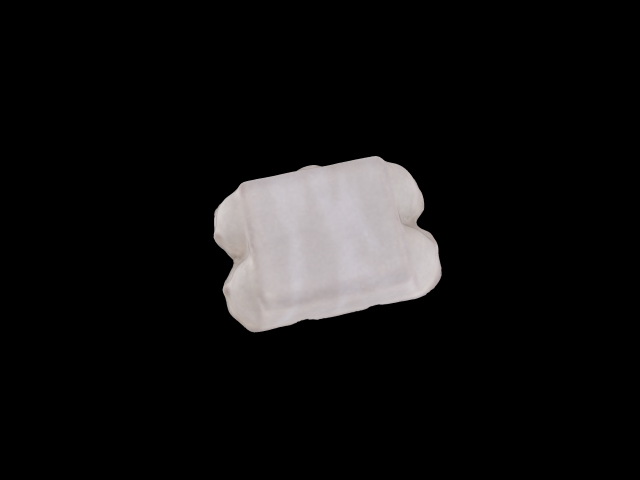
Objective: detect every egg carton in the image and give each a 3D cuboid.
[{"bbox_3d":[0.004,0.001,0.400,0.150,0.069,0.107,-13,74,-3],"label":"egg carton"}]
